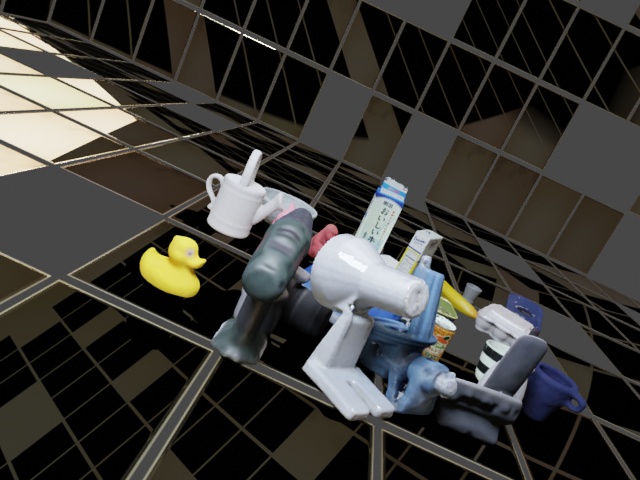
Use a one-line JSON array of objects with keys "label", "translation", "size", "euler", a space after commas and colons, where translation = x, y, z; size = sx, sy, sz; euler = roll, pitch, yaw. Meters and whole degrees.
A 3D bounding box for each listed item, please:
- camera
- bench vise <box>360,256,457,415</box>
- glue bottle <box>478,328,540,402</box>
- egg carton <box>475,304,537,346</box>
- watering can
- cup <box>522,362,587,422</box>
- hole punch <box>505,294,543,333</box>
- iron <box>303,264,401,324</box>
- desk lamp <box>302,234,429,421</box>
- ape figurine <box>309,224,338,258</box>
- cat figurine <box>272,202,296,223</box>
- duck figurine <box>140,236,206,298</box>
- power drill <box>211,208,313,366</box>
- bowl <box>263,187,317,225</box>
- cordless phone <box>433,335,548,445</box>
[{"label": "camera", "translation": [-0.049, 0.101, 0.956], "size": [0.136, 0.101, 0.143], "euler": [28, 16, 11]}, {"label": "bench vise", "translation": [0.161, 0.149, 0.900], "size": [0.206, 0.220, 0.122], "euler": [37, 19, 36]}, {"label": "glue bottle", "translation": [0.338, 0.228, 1.003], "size": [0.078, 0.173, 0.037], "euler": [27, 16, 5]}, {"label": "egg carton", "translation": [0.462, 0.219, 1.419], "size": [0.150, 0.069, 0.107], "euler": [33, 17, 25]}, {"label": "watering can", "translation": [-0.164, -0.108, 1.283], "size": [0.173, 0.194, 0.100], "euler": [19, 17, -22]}, {"label": "cup", "translation": [0.425, 0.297, 1.060], "size": [0.092, 0.095, 0.117], "euler": [12, 20, -40]}, {"label": "hole punch", "translation": [0.541, 0.209, 1.534], "size": [0.108, 0.091, 0.101], "euler": [27, 16, 5]}, {"label": "iron", "translation": [0.067, 0.088, 1.099], "size": [0.257, 0.141, 0.119], "euler": [33, 17, 25]}, {"label": "desk lamp", "translation": [0.062, 0.120, 0.855], "size": [0.118, 0.213, 0.202], "euler": [10, 22, -44]}, {"label": "ape figurine", "translation": [0.013, 0.005, 1.380], "size": [0.078, 0.092, 0.076], "euler": [9, 22, -45]}, {"label": "cat figurine", "translation": [-0.070, -0.030, 1.319], "size": [0.067, 0.118, 0.128], "euler": [29, 16, 14]}, {"label": "duck figurine", "translation": [-0.232, 0.033, 0.922], "size": [0.104, 0.086, 0.077], "euler": [27, 16, 5]}, {"label": "power drill", "translation": [-0.077, 0.064, 0.830], "size": [0.075, 0.208, 0.229], "euler": [25, 15, -1]}, {"label": "bowl", "translation": [-0.096, -0.069, 1.485], "size": [0.167, 0.075, 0.167], "euler": [23, 16, -7]}, {"label": "cordless phone", "translation": [0.263, 0.215, 0.908], "size": [0.148, 0.185, 0.094], "euler": [21, 16, -16]}]
